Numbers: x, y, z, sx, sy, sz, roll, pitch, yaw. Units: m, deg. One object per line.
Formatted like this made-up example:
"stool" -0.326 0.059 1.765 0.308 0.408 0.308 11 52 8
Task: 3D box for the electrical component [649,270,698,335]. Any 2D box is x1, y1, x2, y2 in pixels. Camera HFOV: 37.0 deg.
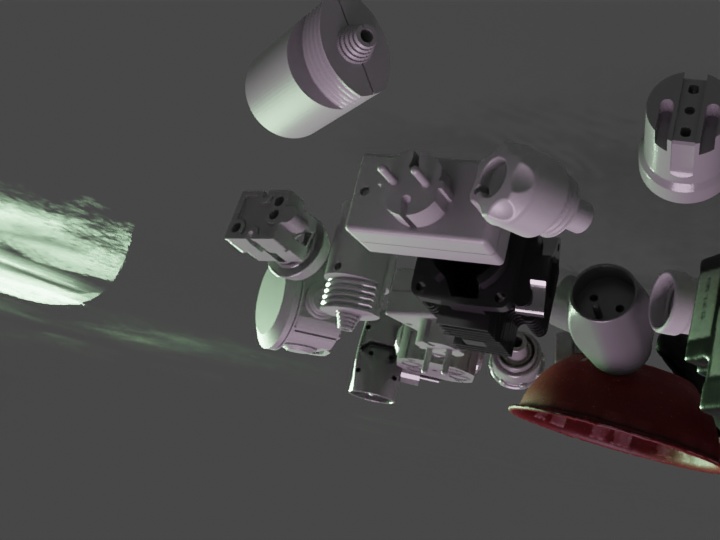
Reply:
"electrical component" 0.210 0.023 0.671 0.046 0.040 0.040 10 166 -8

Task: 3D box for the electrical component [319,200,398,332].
"electrical component" 0.000 0.000 0.694 0.043 0.081 0.043 13 165 3

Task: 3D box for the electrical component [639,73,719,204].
"electrical component" 0.137 -0.055 0.448 0.040 0.040 0.046 9 159 18

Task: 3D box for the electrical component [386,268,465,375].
"electrical component" 0.063 0.041 0.799 0.083 0.075 0.047 0 160 42

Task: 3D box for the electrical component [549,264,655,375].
"electrical component" 0.153 0.027 0.723 0.079 0.043 0.077 24 160 33

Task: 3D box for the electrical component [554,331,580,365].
"electrical component" 0.186 0.074 0.870 0.055 0.048 0.066 4 164 9

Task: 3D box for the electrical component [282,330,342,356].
"electrical component" -0.045 0.040 0.934 0.050 0.055 0.089 17 165 -11

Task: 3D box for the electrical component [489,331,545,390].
"electrical component" 0.133 0.071 0.913 0.048 0.048 0.062 10 158 13

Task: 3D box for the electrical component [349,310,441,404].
"electrical component" 0.037 0.082 0.973 0.079 0.077 0.043 13 165 4

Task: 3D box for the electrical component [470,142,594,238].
"electrical component" 0.091 -0.037 0.549 0.062 0.043 0.043 20 164 -28

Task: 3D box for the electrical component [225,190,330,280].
"electrical component" -0.053 -0.024 0.727 0.066 0.048 0.055 2 153 38

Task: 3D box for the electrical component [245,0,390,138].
"electrical component" -0.015 -0.087 0.459 0.043 0.043 0.081 20 164 -22

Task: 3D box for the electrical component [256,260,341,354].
"electrical component" -0.047 0.026 0.839 0.051 0.080 0.080 14 166 -23

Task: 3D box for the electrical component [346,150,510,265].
"electrical component" 0.033 -0.040 0.581 0.083 0.047 0.076 7 164 26

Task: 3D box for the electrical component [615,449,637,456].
"electrical component" 0.258 0.137 0.998 0.042 0.063 0.081 18 165 -19

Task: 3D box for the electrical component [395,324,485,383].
"electrical component" 0.069 0.062 0.920 0.080 0.051 0.080 13 165 3
